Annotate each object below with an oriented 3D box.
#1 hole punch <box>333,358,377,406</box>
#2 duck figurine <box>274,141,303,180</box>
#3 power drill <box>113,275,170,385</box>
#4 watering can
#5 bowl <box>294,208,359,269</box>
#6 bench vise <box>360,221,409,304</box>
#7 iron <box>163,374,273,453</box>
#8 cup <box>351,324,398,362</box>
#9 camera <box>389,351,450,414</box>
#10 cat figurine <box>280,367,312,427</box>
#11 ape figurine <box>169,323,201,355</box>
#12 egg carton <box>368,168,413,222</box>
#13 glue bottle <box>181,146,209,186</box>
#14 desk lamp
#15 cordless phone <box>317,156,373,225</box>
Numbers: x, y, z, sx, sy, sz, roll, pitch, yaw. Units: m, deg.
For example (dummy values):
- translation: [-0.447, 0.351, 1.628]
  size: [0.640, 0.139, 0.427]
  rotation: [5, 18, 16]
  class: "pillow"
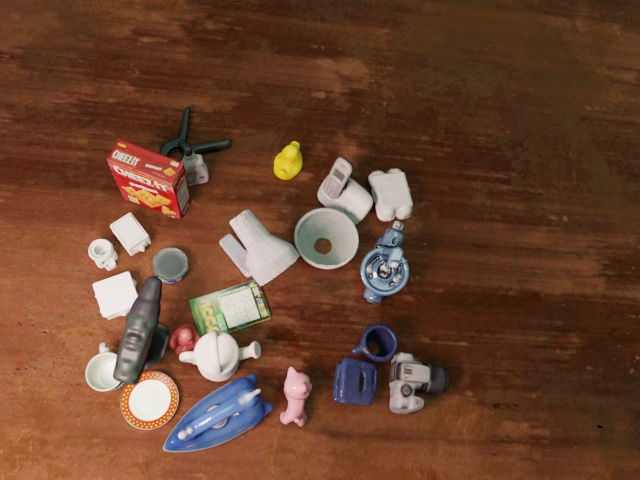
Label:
- translation: [0.088, 0.338, 1.368]
  size: [0.101, 0.091, 0.108]
  rotation: [8, 69, -5]
  class: "hole punch"
- translation: [-0.084, -0.220, 1.549]
  size: [0.077, 0.086, 0.105]
  rotation: [25, 69, 2]
  class: "duck figurine"
- translation: [-0.392, 0.211, 1.281]
  size: [0.075, 0.208, 0.230]
  rotation: [13, 69, -3]
  class: "power drill"
- translation: [-0.226, 0.255, 1.297]
  size: [0.173, 0.194, 0.101]
  rotation: [-24, 75, -16]
  class: "watering can"
- translation: [0.014, 0.005, 1.487]
  size: [0.167, 0.074, 0.167]
  rotation: [3, 70, -7]
  class: "bowl"
- translation: [0.163, 0.037, 1.420]
  size: [0.121, 0.219, 0.207]
  rotation: [3, 70, -7]
  class: "bench vise"
- translation: [-0.235, 0.398, 1.272]
  size: [0.259, 0.141, 0.118]
  rotation: [-28, 76, -17]
  class: "iron"
- translation: [0.125, 0.262, 1.399]
  size: [0.118, 0.095, 0.091]
  rotation: [-16, 73, -14]
  class: "cup"
- translation: [0.243, 0.347, 1.382]
  size: [0.137, 0.101, 0.143]
  rotation: [8, 69, -5]
  class: "camera"
- translation: [-0.053, 0.362, 1.324]
  size: [0.067, 0.117, 0.128]
  rotation: [5, 69, -6]
  class: "cat figurine"
- translation: [-0.315, 0.230, 1.348]
  size: [0.078, 0.092, 0.076]
  rotation: [16, 69, -2]
  class: "ape figurine"
- translation: [0.193, -0.123, 1.563]
  size: [0.107, 0.069, 0.150]
  rotation: [-9, 72, -11]
  class: "egg carton"
- translation: [-0.326, -0.192, 1.456]
  size: [0.078, 0.173, 0.037]
  rotation: [-12, 72, -12]
  class: "glue bottle"
- translation: [-0.153, 0.022, 1.382]
  size: [0.118, 0.213, 0.203]
  rotation: [-39, 79, -19]
  class: "desk lamp"
- translation: [0.075, -0.131, 1.486]
  size: [0.147, 0.185, 0.094]
  rotation: [37, 69, 6]
  class: "cordless phone"
